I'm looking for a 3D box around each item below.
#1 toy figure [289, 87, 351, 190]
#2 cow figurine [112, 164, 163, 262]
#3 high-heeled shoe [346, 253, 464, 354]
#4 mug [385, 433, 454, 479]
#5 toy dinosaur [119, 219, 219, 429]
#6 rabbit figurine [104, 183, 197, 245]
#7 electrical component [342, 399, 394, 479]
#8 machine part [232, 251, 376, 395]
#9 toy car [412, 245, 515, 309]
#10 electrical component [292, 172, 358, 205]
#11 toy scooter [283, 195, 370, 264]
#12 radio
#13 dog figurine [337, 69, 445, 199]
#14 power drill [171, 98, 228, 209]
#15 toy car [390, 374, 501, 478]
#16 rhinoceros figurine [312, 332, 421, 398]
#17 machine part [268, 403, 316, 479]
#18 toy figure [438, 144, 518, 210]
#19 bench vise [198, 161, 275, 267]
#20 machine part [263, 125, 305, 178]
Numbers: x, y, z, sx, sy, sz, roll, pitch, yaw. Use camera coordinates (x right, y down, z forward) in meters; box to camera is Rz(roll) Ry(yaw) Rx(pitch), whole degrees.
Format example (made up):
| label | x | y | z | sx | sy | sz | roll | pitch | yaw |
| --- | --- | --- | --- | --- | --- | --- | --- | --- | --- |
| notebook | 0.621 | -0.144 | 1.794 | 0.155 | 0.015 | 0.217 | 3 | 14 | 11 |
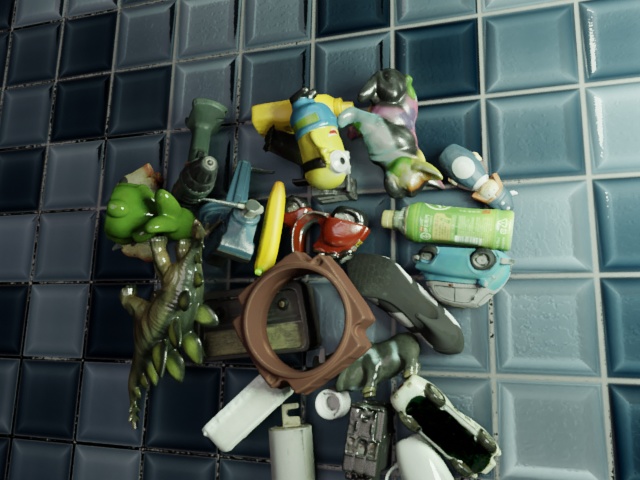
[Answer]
| label | x | y | z | sx | sy | sz | roll | pitch | yaw |
| --- | --- | --- | --- | --- | --- | --- | --- | --- | --- |
| toy figure | -0.004 | -0.176 | 0.949 | 0.089 | 0.082 | 0.180 | -36 | 74 | 52 |
| cow figurine | -0.375 | -0.047 | 1.121 | 0.127 | 0.085 | 0.195 | -21 | 76 | 7 |
| high-heeled shoe | 0.150 | 0.107 | 0.946 | 0.086 | 0.145 | 0.249 | -51 | 41 | 5 |
| mug | 0.156 | 0.376 | 0.872 | 0.109 | 0.080 | 0.107 | -29 | 61 | 17 |
| toy dinosaur | -0.292 | 0.158 | 0.993 | 0.199 | 0.105 | 0.471 | 53 | 127 | 34 |
| rabbit figurine | -0.310 | -0.049 | 1.018 | 0.170 | 0.159 | 0.121 | 13 | 77 | -18 |
| electrical component | 0.082 | 0.333 | 0.880 | 0.058 | 0.114 | 0.134 | 4 | 80 | 23 |
| machine part | -0.028 | 0.135 | 0.891 | 0.201 | 0.087 | 0.201 | -38 | 67 | 8 |
| toy car | 0.235 | 0.062 | 0.890 | 0.162 | 0.109 | 0.103 | 2 | 85 | 22 |
| electrical component | 0.007 | -0.098 | 1.012 | 0.119 | 0.074 | 0.047 | -5 | 77 | 13 |
| toy scooter | -0.002 | -0.003 | 0.996 | 0.184 | 0.075 | 0.135 | 13 | 83 | 23 |
| radio | -0.119 | 0.152 | 1.003 | 0.230 | 0.073 | 0.131 | -9 | 77 | 15 |
| dog figurine | 0.152 | -0.182 | 0.969 | 0.219 | 0.108 | 0.191 | 41 | 91 | 16 |
| power drill | -0.230 | -0.172 | 1.054 | 0.086 | 0.232 | 0.207 | 9 | 65 | -24 |
| toy car | 0.201 | 0.298 | 0.856 | 0.201 | 0.056 | 0.073 | 42 | 97 | -6 |
| rhinoceros figurine | 0.080 | 0.209 | 0.922 | 0.190 | 0.073 | 0.112 | -15 | 67 | 11 |
| machine part | -0.046 | 0.408 | 0.926 | 0.079 | 0.079 | 0.243 | -10 | 77 | 16 |
| toy figure | 0.274 | -0.103 | 0.939 | 0.154 | 0.058 | 0.064 | 47 | 134 | 19 |
| bench vise | -0.161 | -0.062 | 1.010 | 0.129 | 0.223 | 0.240 | 13 | 59 | -11 |
| machine part | -0.043 | -0.170 | 1.038 | 0.139 | 0.039 | 0.084 | 24 | 93 | -11 |
